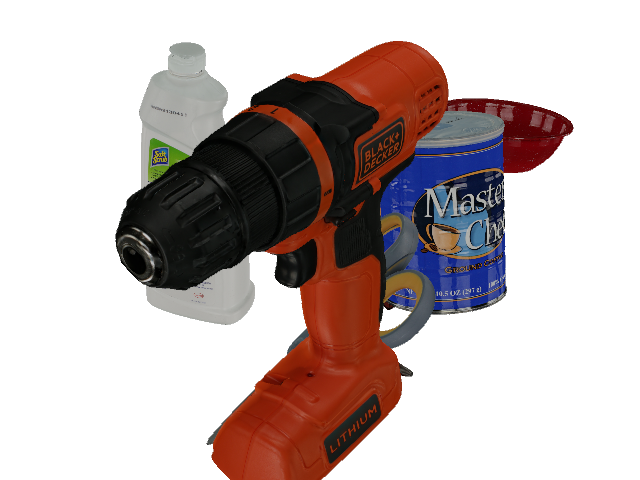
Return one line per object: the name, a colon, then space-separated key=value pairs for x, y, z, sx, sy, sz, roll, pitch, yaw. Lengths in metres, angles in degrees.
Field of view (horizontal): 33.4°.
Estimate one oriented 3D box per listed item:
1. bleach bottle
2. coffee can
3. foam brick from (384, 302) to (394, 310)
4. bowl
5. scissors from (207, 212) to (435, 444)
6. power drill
bleach bottle: x=-0.108 y=-0.049 z=0.937 sx=0.103 sy=0.251 sz=0.068 roll=12 pitch=34 yaw=13
coffee can: x=0.096 y=-0.025 z=0.853 sx=0.103 sy=0.140 sz=0.103 roll=-4 pitch=18 yaw=1
foam brick: x=0.062 y=0.021 z=1.064 sx=0.052 sy=0.051 sz=0.078 roll=-27 pitch=48 yaw=-36
bowl: x=0.210 y=-0.119 z=1.248 sx=0.162 sy=0.055 sz=0.162 roll=4 pitch=23 yaw=-2
scissors: x=0.002 y=0.073 z=0.661 sx=0.016 sy=0.202 sz=0.096 roll=30 pitch=9 yaw=-36
power drill: x=-0.011 y=0.023 z=0.462 sx=0.057 sy=0.188 sz=0.184 roll=26 pitch=41 yaw=29
